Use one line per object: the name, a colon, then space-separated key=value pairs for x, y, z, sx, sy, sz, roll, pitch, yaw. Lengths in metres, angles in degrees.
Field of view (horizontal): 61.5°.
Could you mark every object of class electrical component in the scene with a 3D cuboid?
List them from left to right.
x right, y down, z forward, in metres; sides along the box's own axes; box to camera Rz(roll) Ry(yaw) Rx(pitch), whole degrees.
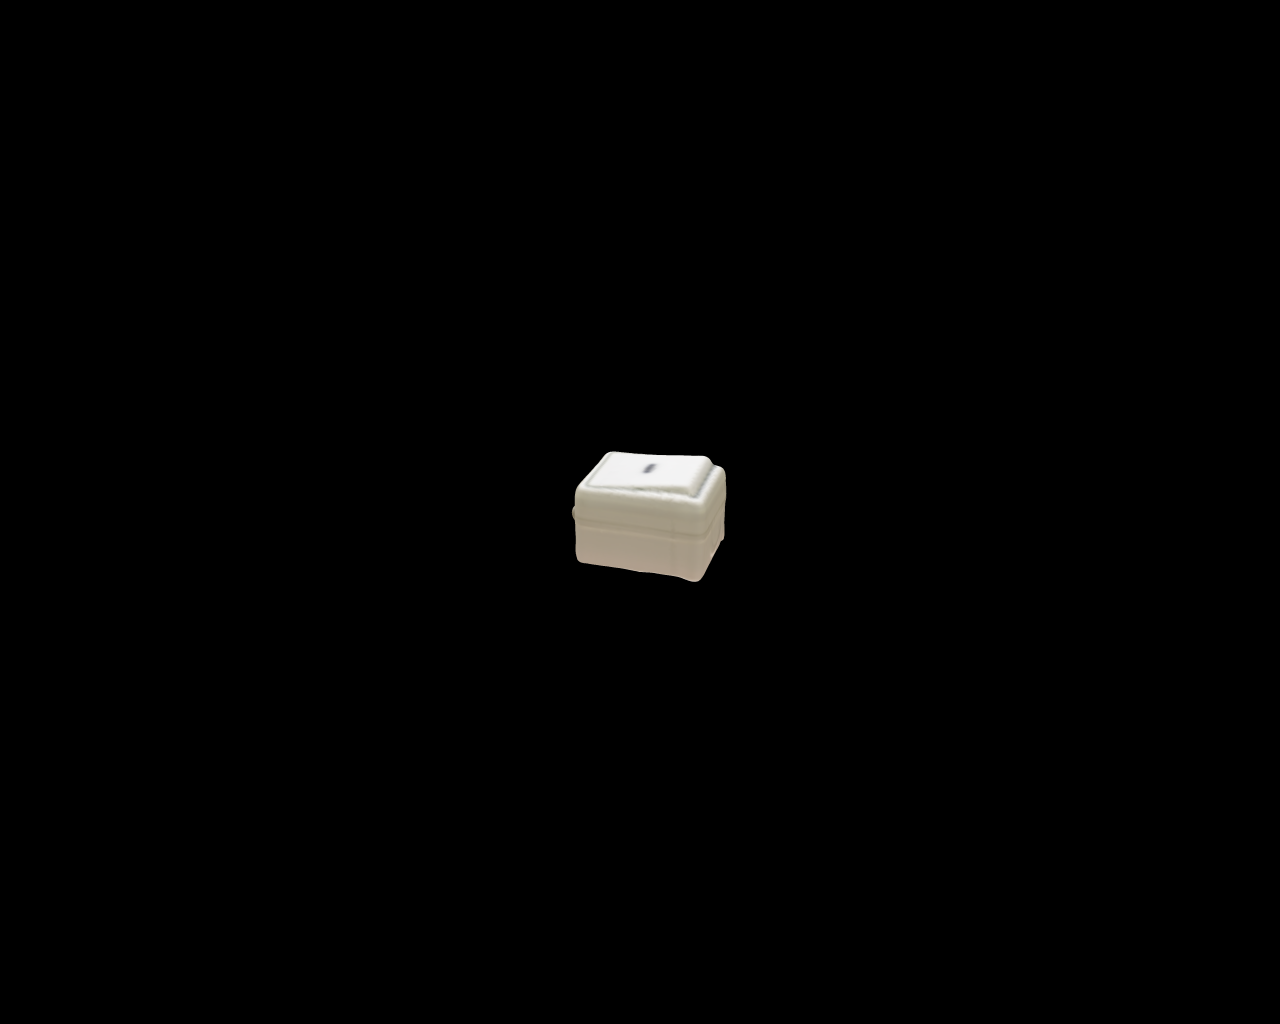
electrical component: x=0.001 y=-0.003 z=0.650 sx=0.096 sy=0.061 sz=0.062 roll=8 pitch=28 yaw=16
